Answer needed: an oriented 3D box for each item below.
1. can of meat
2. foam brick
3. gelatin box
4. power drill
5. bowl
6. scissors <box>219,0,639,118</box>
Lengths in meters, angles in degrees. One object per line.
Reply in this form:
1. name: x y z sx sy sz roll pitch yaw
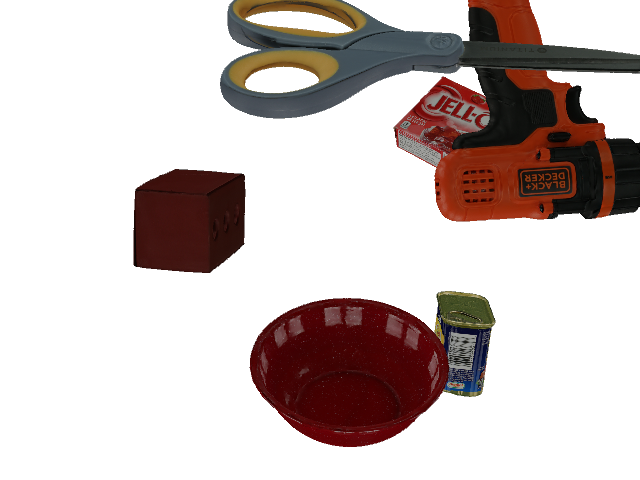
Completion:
1. can of meat: 0.151 0.111 1.153 0.057 0.084 0.102 6 15 0
2. foam brick: -0.085 -0.015 0.705 0.051 0.053 0.078 6 16 12
3. gelatin box: 0.119 -0.094 0.912 0.089 0.073 0.030 32 -27 26
4. power drill: 0.162 -0.107 0.694 0.184 0.187 0.057 -4 1 -3
5. bowl: 0.024 0.118 0.880 0.162 0.055 0.162 0 36 0
6. scissors: 0.042 -0.077 0.488 0.202 0.016 0.096 16 49 18
